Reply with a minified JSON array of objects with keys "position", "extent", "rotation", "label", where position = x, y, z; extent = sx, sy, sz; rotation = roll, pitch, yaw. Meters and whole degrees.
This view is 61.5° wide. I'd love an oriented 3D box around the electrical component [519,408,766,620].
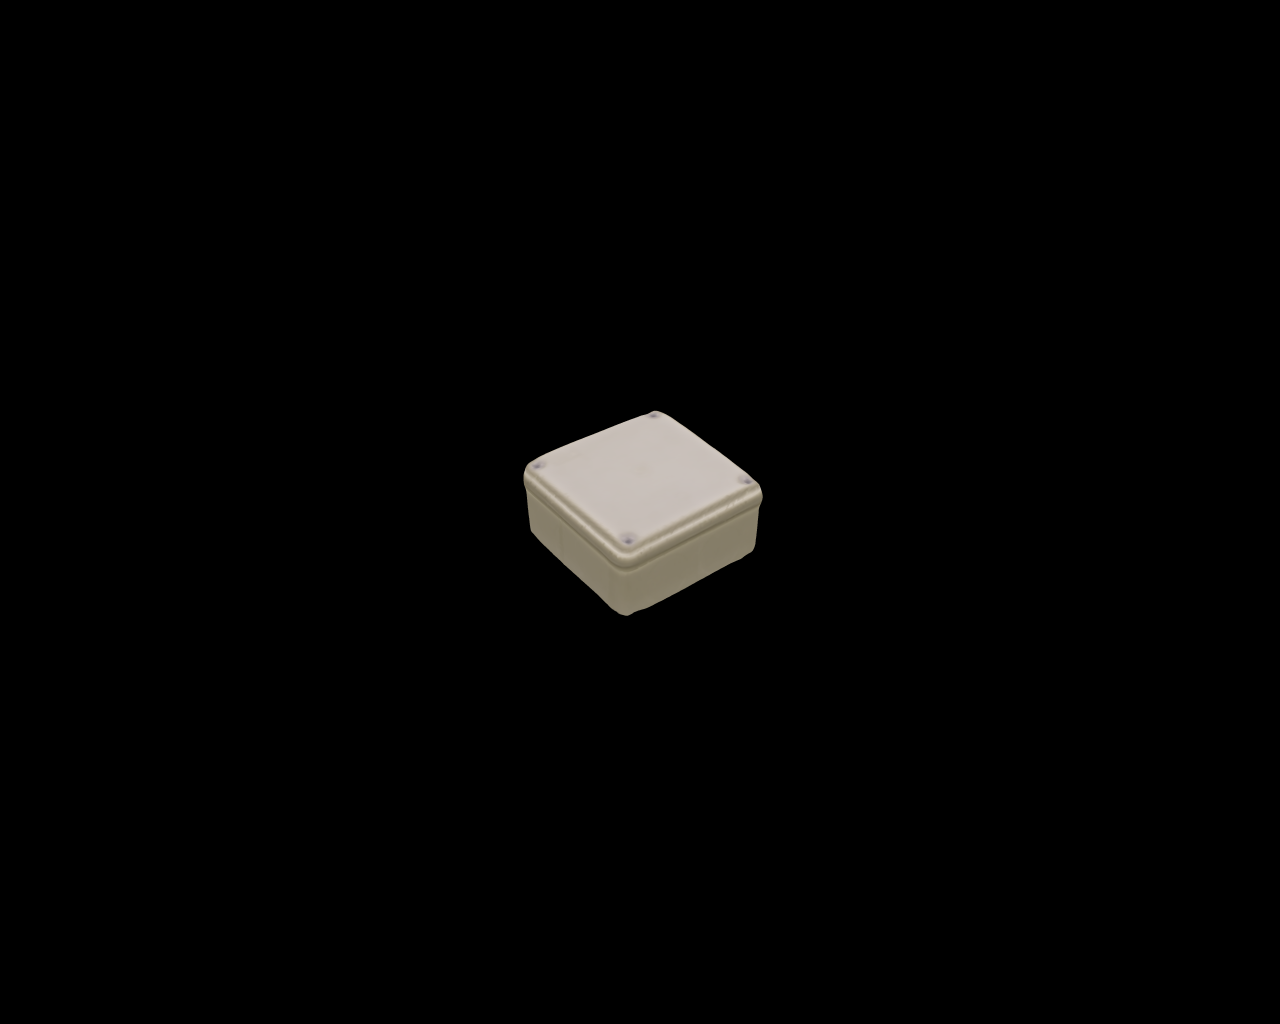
[{"position":[0.001,-0.003,0.650],"extent":[0.109,0.056,0.109],"rotation":[-25,45,-28],"label":"electrical component"}]
